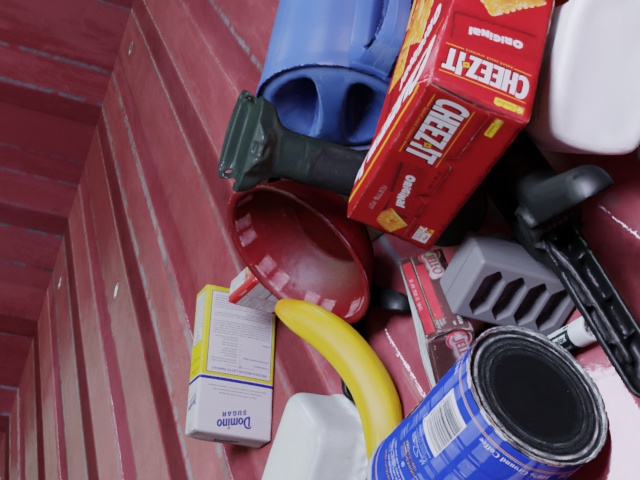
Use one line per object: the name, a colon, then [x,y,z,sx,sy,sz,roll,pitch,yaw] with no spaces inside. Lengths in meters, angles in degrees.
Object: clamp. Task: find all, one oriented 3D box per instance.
clamp: [0.143,-0.019,0.661,0.210,0.036,0.164,-118,3,-51]
clamp: [0.038,0.055,1.020,0.120,0.039,0.171,-54,37,31]

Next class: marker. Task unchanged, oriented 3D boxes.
marker: [0.152,0.080,0.744,0.121,0.020,0.020,137,141,-54]

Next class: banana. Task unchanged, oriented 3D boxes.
banana: [0.025,0.123,0.943,0.198,0.069,0.037,64,-178,26]

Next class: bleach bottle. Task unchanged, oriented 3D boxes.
bleach bottle: [0.158,-0.115,0.744,0.251,0.068,0.102,-125,47,-80]

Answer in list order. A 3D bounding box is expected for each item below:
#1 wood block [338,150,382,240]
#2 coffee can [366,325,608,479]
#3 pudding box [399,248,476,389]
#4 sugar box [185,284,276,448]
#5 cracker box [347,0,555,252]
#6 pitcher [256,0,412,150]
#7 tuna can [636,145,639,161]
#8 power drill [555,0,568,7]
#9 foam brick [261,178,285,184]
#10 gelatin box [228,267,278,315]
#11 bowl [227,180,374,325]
wood block: [0.036,-0.116,1.053,0.090,0.090,0.206,139,139,-58]
coffee can: [0.107,0.138,0.709,0.140,0.102,0.103,124,151,-41]
pudding box: [0.094,0.077,0.792,0.090,0.039,0.113,-103,-2,-50]
sugar box: [-0.101,0.146,1.234,0.048,0.093,0.176,139,140,-57]
cracker box: [0.092,-0.126,0.707,0.164,0.072,0.213,118,172,-58]
pitcher: [0.030,-0.215,0.951,0.145,0.149,0.243,54,-141,-56]
tuna can: [0.227,-0.072,0.630,0.086,0.033,0.086,-167,90,-69]
power drill: [0.222,-0.221,0.702,0.188,0.057,0.184,-133,55,-68]
foam brick: [-0.041,-0.084,1.028,0.051,0.053,0.078,-120,46,-62]
gelatin box: [-0.044,0.054,1.152,0.073,0.089,0.030,140,141,-57]
bowl: [-0.006,0.001,0.973,0.055,0.162,0.162,-45,4,-32]
